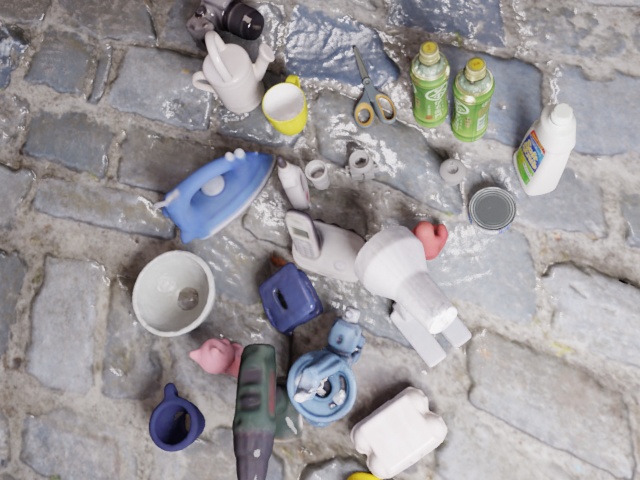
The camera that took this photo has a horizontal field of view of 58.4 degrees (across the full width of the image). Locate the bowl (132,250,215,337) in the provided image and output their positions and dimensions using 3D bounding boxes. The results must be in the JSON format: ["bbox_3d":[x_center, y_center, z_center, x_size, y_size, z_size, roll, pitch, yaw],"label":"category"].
[{"bbox_3d":[-0.272,0.109,1.114,0.167,0.075,0.167,-3,73,10],"label":"bowl"}]

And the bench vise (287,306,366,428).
[{"bbox_3d":[0.002,0.206,0.953,0.121,0.220,0.207,2,74,12],"label":"bench vise"}]

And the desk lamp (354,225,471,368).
[{"bbox_3d":[0.161,0.094,0.959,0.118,0.214,0.203,-38,70,-2],"label":"desk lamp"}]

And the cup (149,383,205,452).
[{"bbox_3d":[-0.250,0.319,1.035,0.091,0.095,0.117,-18,71,6],"label":"cup"}]

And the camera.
[{"bbox_3d":[-0.205,-0.489,1.269,0.136,0.101,0.143,30,81,18],"label":"camera"}]

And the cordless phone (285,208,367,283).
[{"bbox_3d":[0.009,0.004,1.032,0.147,0.185,0.094,14,77,15],"label":"cordless phone"}]

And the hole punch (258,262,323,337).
[{"bbox_3d":[-0.059,0.111,1.063,0.101,0.091,0.108,-30,70,1],"label":"hole punch"}]

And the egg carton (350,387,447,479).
[{"bbox_3d":[0.133,0.328,0.970,0.150,0.069,0.107,-36,70,-1],"label":"egg carton"}]

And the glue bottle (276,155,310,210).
[{"bbox_3d":[-0.056,-0.118,1.088,0.037,0.173,0.078,-14,71,7],"label":"glue bottle"}]

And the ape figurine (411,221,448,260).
[{"bbox_3d":[0.194,-0.007,1.048,0.077,0.092,0.076,8,75,14],"label":"ape figurine"}]

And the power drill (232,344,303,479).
[{"bbox_3d":[-0.087,0.293,0.950,0.075,0.209,0.229,-7,72,9],"label":"power drill"}]

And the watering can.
[{"bbox_3d":[-0.181,-0.355,1.173,0.173,0.194,0.100,-35,70,-1],"label":"watering can"}]

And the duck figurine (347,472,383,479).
[{"bbox_3d":[0.081,0.432,0.940,0.104,0.086,0.077,37,83,19],"label":"duck figurine"}]

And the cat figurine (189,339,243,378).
[{"bbox_3d":[-0.165,0.222,1.036,0.127,0.118,0.067,28,80,18],"label":"cat figurine"}]

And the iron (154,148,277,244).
[{"bbox_3d":[-0.206,-0.114,1.133,0.258,0.142,0.118,-39,70,-2],"label":"iron"}]
